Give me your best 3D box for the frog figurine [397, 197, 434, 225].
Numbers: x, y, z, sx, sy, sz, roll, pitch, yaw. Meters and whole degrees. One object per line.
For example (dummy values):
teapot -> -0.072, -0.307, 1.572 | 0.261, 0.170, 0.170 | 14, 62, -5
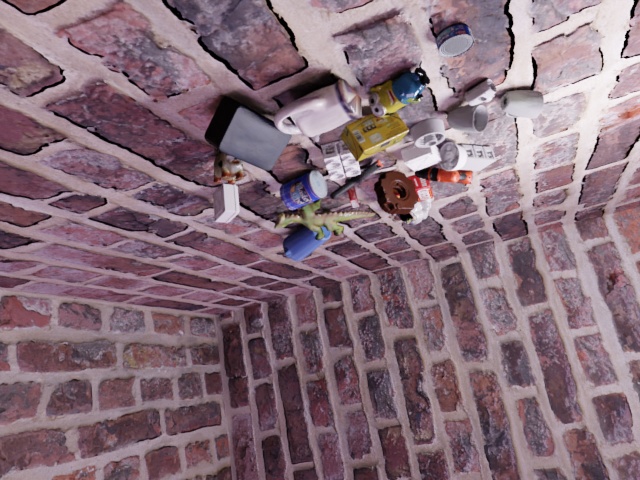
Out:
frog figurine -> 0.415, -0.145, 2.238 | 0.161, 0.139, 0.120 | -36, 136, -30

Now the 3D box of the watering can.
watering can -> 0.010, -0.335, 1.386 | 0.223, 0.104, 0.348 | -19, 176, 18

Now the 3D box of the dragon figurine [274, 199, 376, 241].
dragon figurine -> 0.006, -0.107, 2.135 | 0.409, 0.124, 0.239 | -16, 154, 14
